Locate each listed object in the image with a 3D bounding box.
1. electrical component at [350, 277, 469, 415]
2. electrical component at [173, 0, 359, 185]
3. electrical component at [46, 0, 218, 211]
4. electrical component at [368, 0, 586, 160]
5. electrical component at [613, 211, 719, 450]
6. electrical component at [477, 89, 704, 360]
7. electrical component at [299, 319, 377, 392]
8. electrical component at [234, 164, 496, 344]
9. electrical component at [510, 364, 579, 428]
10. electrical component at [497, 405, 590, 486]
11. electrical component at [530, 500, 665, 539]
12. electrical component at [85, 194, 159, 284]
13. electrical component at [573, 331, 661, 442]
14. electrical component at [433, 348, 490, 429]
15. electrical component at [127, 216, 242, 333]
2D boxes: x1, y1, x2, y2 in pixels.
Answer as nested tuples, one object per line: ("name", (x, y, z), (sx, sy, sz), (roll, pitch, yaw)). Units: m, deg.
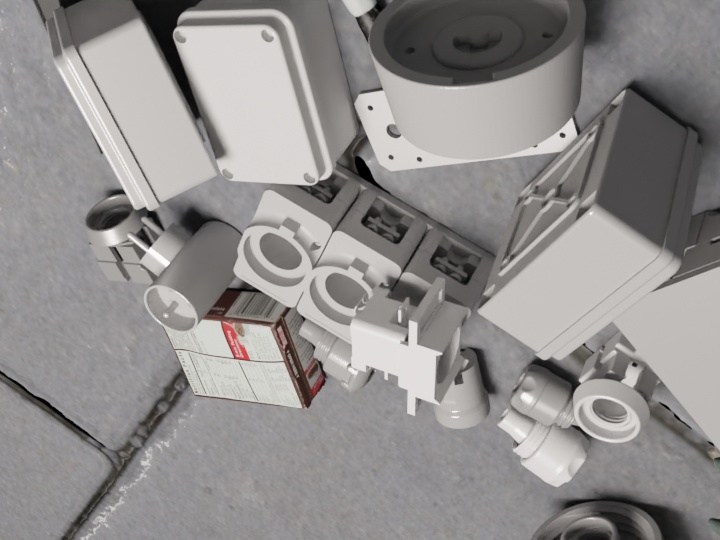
("electrical component", (0.028, 0.043, 0.655), (0.064, 0.042, 0.081), (17, 134, 19))
("electrical component", (-0.055, -0.111, 0.646), (0.078, 0.057, 0.113), (5, 131, 26))
("electrical component", (-0.140, -0.108, 0.659), (0.056, 0.108, 0.108), (-27, 121, -5))
("electrical component", (0.063, -0.101, 0.553), (0.108, 0.108, 0.060), (9, 138, 24))
("electrical component", (0.226, 0.042, 0.617), (0.089, 0.061, 0.150), (-27, 112, 43))
("electrical component", (0.124, -0.023, 0.580), (0.056, 0.108, 0.108), (33, 137, -8))
("electrical component", (-0.015, 0.056, 0.785), (0.062, 0.048, 0.048), (32, 138, 11))
("electrical component", (0.000, 0.000, 0.711), (0.150, 0.061, 0.089), (31, 137, 2))
("electrical component", (0.136, 0.092, 0.735), (0.061, 0.035, 0.035), (29, 137, 1))
("electrical component", (0.127, 0.120, 0.760), (0.062, 0.043, 0.043), (36, 137, -1))
("electrical component", (0.172, 0.213, 0.775), (0.108, 0.108, 0.060), (-4, 120, 33))
("electrical component", (-0.175, -0.023, 0.805), (0.066, 0.048, 0.055), (4, 138, 27))
("electrical component", (0.165, 0.076, 0.689), (0.048, 0.055, 0.066), (34, 137, -2))
("electrical component", (0.070, 0.083, 0.763), (0.040, 0.040, 0.046), (4, 124, 28))
("electrical component", (-0.130, -0.007, 0.769), (0.079, 0.077, 0.043), (39, 137, -6))
